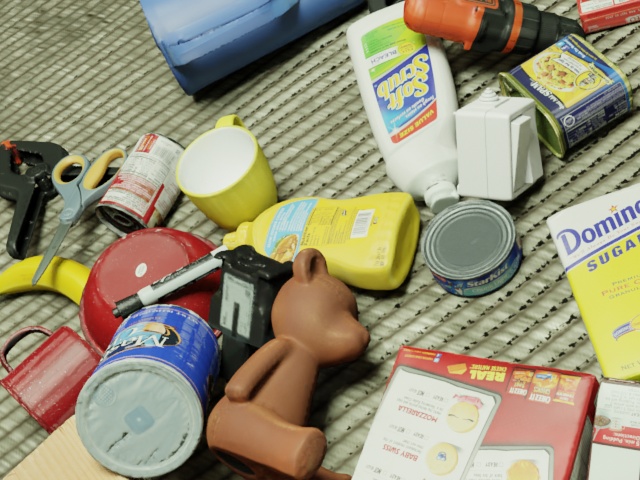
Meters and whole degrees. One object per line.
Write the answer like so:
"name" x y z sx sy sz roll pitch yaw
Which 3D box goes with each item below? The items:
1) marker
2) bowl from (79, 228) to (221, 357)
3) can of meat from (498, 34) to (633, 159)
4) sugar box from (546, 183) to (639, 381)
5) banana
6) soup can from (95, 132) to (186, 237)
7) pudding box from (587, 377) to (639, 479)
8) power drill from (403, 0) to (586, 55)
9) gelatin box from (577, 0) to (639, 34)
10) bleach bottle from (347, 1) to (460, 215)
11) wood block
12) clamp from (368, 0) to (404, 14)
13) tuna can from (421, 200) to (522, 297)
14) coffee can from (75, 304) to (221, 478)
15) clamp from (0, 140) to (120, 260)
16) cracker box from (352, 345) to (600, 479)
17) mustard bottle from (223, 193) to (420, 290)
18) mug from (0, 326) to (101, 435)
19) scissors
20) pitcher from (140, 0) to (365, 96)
"marker" -0.137 0.040 0.989 0.121 0.020 0.020 -28 46 -10
"bowl" -0.165 0.044 1.039 0.162 0.055 0.162 -5 56 7
"can of meat" 0.231 -0.139 1.002 0.084 0.057 0.102 -32 48 -2
"sugar box" 0.252 0.039 0.862 0.093 0.048 0.176 -21 50 11
"banana" -0.275 0.052 1.128 0.198 0.037 0.069 6 80 32
"soup can" -0.186 -0.056 1.142 0.069 0.068 0.102 10 60 32
"pudding box" 0.239 0.158 0.756 0.090 0.039 0.113 5 84 28
"power drill" 0.172 -0.258 1.094 0.184 0.057 0.187 10 41 -10
"gelatin box" 0.295 -0.253 1.076 0.073 0.030 0.089 -11 51 17
"bleach bottle" 0.099 -0.129 1.060 0.102 0.068 0.251 -20 51 7
"wood block" -0.167 0.251 0.880 0.090 0.090 0.206 -43 48 -10
"clamp" 0.090 -0.292 1.204 0.120 0.039 0.171 7 59 32
"tuna can" 0.136 0.008 0.952 0.086 0.033 0.086 -14 50 17
"coffee can" -0.143 0.125 0.915 0.103 0.103 0.140 -25 13 8
"clamp" -0.310 -0.070 1.233 0.164 0.036 0.210 -29 41 -14
"cracker box" 0.108 0.195 0.797 0.164 0.072 0.213 5 59 31
"mustard bottle" -0.006 0.002 1.012 0.192 0.058 0.096 -1 52 26
"mug" -0.252 0.129 1.013 0.117 0.093 0.081 40 72 17
"scissors" -0.280 -0.033 1.146 0.096 0.016 0.201 13 51 29
"pitcher" -0.074 -0.268 1.207 0.243 0.145 0.149 -24 67 4
